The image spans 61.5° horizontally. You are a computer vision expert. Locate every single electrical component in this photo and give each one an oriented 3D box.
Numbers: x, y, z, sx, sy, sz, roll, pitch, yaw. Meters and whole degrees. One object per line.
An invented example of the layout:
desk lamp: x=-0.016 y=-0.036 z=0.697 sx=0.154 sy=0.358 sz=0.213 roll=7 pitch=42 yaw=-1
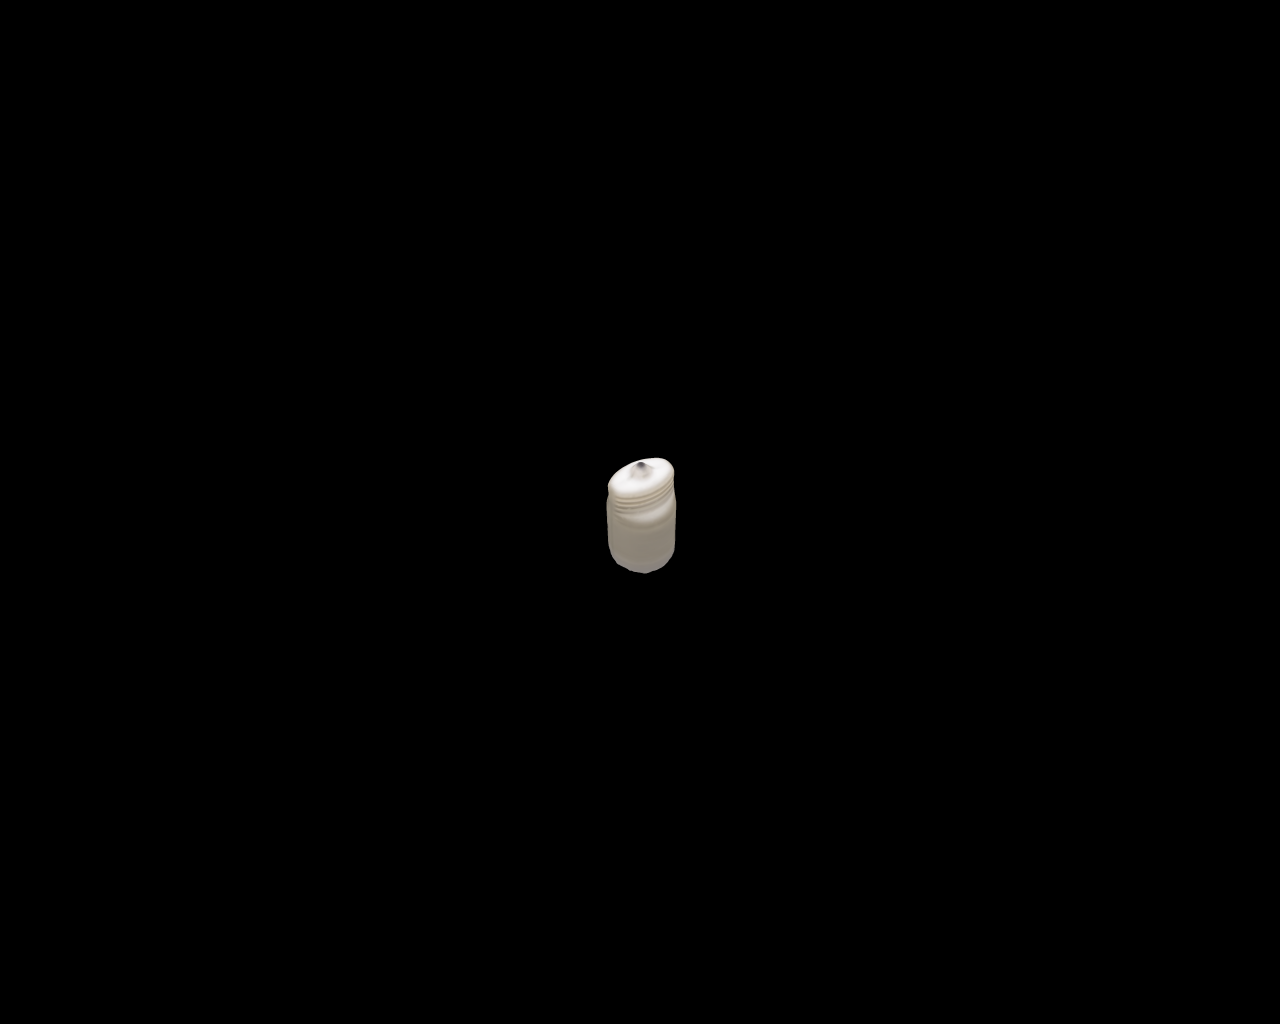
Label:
electrical component: x=0.001 y=-0.003 z=0.650 sx=0.043 sy=0.043 sz=0.080 roll=0 pitch=-40 yaw=0
